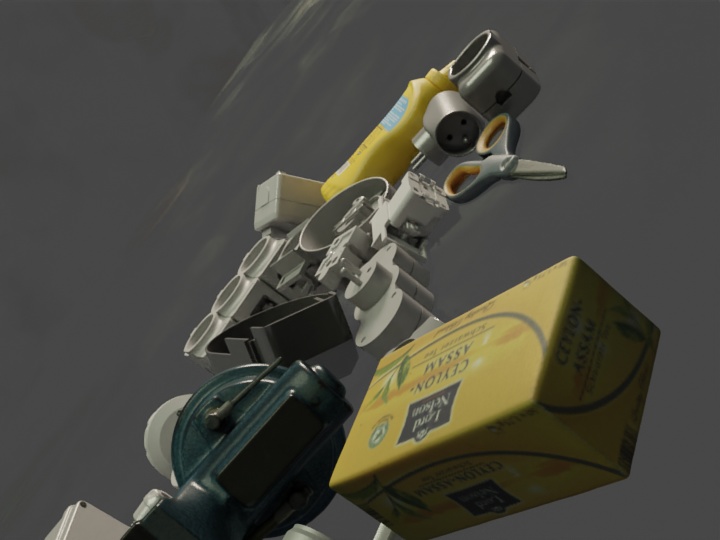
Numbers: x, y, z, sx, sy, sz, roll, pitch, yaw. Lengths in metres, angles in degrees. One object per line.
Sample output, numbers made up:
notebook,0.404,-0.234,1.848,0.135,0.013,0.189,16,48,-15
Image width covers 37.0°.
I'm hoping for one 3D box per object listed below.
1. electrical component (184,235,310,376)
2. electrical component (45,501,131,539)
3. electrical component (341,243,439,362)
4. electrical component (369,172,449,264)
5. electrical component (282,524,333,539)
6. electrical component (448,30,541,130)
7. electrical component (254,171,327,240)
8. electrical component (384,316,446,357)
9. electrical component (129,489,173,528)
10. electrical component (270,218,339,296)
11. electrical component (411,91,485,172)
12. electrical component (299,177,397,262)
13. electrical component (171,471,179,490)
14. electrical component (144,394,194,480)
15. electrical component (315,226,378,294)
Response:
electrical component,-0.117,0.042,1.141,0.150,0.062,0.089,-56,17,-15
electrical component,-0.256,0.278,0.991,0.057,0.078,0.113,-49,16,21
electrical component,0.014,0.018,0.821,0.052,0.074,0.138,-47,17,17
electrical component,0.042,-0.045,0.910,0.063,0.042,0.081,-57,17,24
electrical component,-0.036,0.187,0.647,0.055,0.045,0.045,-59,18,-24
electrical component,0.119,-0.175,0.968,0.053,0.059,0.095,-45,18,21
electrical component,-0.062,-0.063,1.187,0.062,0.096,0.061,-22,61,59
electrical component,0.035,0.071,0.704,0.077,0.044,0.079,-53,16,-5
electrical component,-0.196,0.235,0.995,0.061,0.035,0.035,-55,16,-3
electrical component,-0.045,-0.008,1.051,0.042,0.064,0.081,-32,26,47
electrical component,0.075,-0.124,1.008,0.079,0.043,0.077,-47,17,16
electrical component,-0.001,-0.041,1.000,0.099,0.064,0.099,-46,17,19
electrical component,-0.116,0.151,0.914,0.108,0.060,0.108,-46,17,19
electrical component,-0.158,0.155,0.986,0.080,0.080,0.051,-58,12,-18
electrical component,0.000,0.000,0.927,0.048,0.055,0.066,-30,27,52
